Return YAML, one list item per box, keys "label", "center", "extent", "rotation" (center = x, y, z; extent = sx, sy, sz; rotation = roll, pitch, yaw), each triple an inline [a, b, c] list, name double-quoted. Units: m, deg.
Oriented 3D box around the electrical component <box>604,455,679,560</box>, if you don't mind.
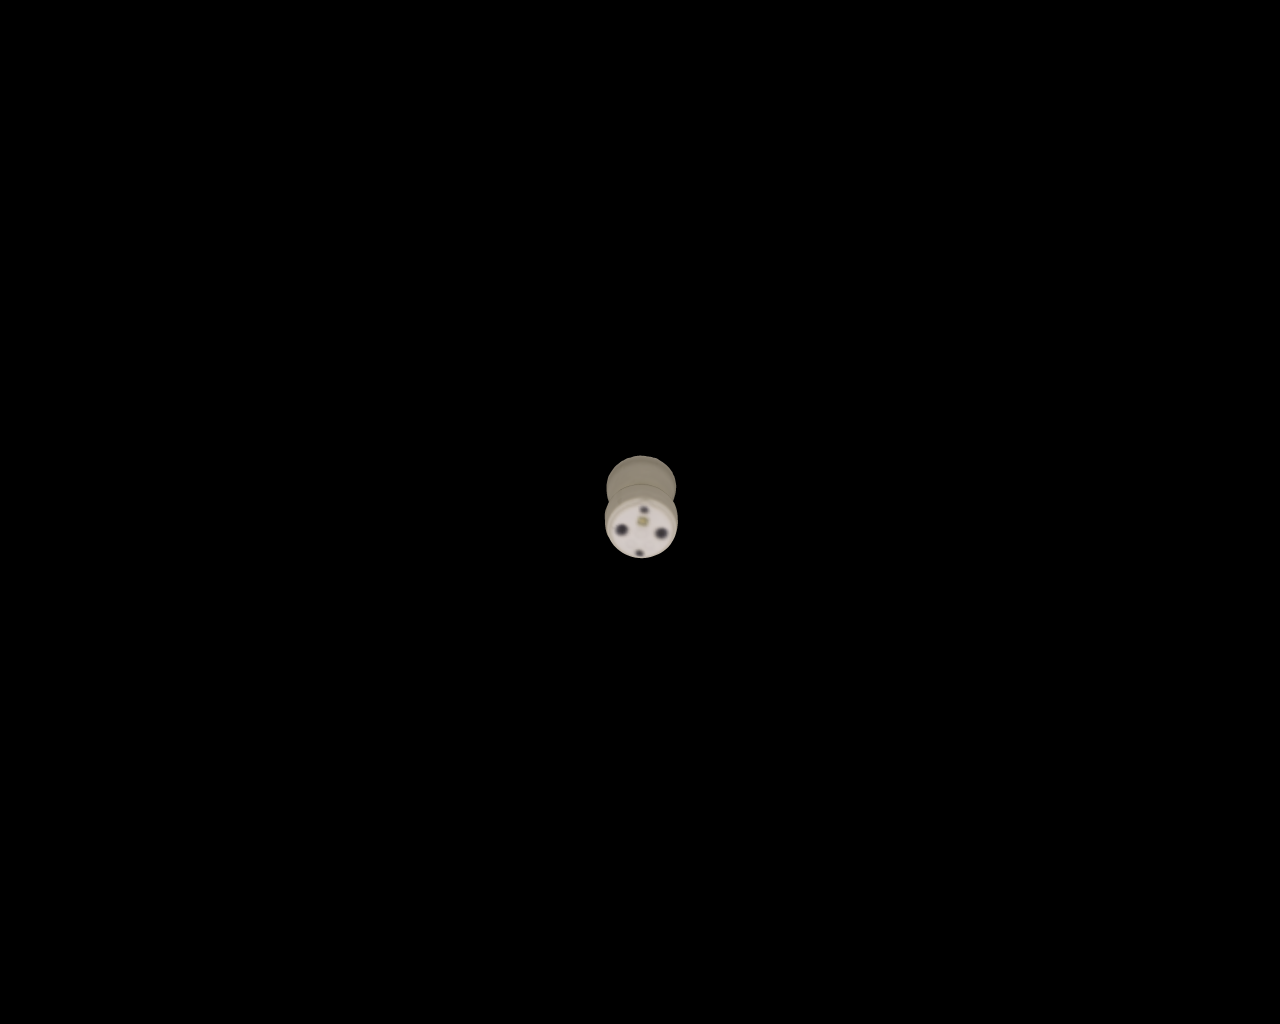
- label: "electrical component"
  center: [0.001, -0.003, 0.650]
  extent: [0.045, 0.044, 0.055]
  rotation: [0, 31, 0]
